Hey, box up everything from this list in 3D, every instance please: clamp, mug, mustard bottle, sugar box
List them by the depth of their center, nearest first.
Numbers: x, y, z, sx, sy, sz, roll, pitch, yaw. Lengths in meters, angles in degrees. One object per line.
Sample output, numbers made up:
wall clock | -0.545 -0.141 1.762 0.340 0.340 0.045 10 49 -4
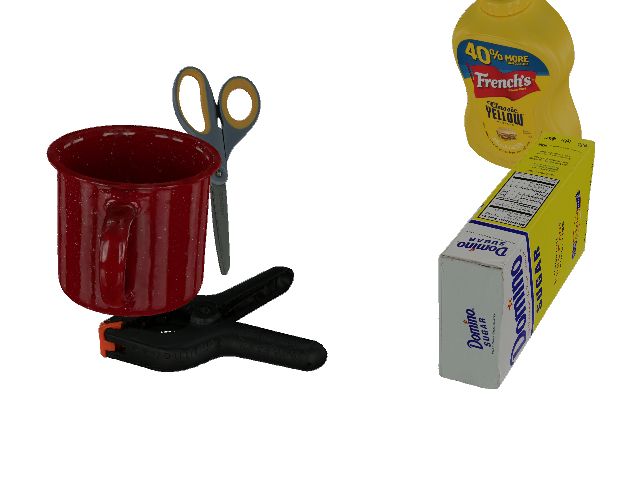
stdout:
mug | -0.103 -0.006 0.581 0.093 0.081 0.117 4 25 -5
sugar box | 0.130 0.008 0.689 0.048 0.093 0.176 12 36 24
clamp | -0.085 0.061 0.836 0.171 0.039 0.120 1 27 -8
mustard bottle | 0.154 -0.140 0.848 0.096 0.058 0.191 20 -33 31

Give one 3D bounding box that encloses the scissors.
scissors | -0.084 -0.075 1.029 0.096 0.202 0.016 -18 -3 -24
